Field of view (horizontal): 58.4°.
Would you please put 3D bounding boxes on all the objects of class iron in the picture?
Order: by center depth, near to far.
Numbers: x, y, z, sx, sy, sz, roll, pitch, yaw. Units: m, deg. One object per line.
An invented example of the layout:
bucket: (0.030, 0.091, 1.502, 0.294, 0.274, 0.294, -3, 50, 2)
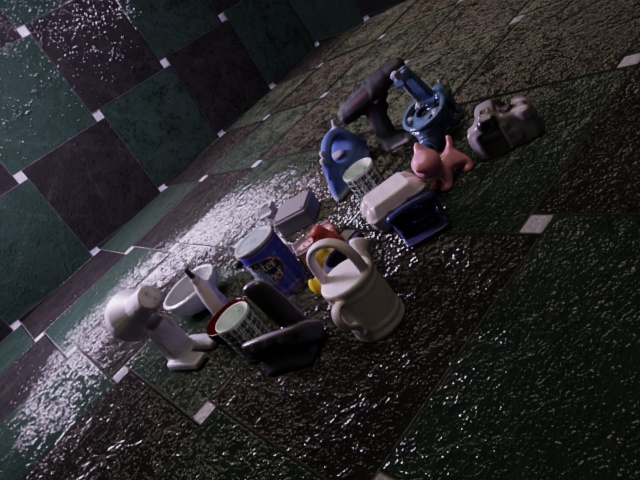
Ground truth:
iron: (0.047, -0.227, 1.581, 0.118, 0.142, 0.258, -23, 27, 31)

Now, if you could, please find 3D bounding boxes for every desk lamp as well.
desk lamp: (-0.368, 0.193, 1.310, 0.202, 0.214, 0.118, -14, 33, 43)

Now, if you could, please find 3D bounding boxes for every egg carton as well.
egg carton: (0.161, -0.087, 1.251, 0.150, 0.069, 0.107, -36, 23, 3)

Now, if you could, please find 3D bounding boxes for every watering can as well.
watering can: (0.052, 0.068, 0.963, 0.101, 0.194, 0.173, -30, 25, 17)

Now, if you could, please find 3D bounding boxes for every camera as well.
camera: (0.382, -0.259, 1.212, 0.143, 0.101, 0.137, -24, 27, 29)

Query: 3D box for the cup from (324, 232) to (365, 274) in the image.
cup: (0.073, 0.051, 1.092, 0.091, 0.095, 0.118, -15, 32, 42)

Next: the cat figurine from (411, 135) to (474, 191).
cat figurine: (0.247, -0.168, 1.216, 0.128, 0.118, 0.067, -44, 24, -13)

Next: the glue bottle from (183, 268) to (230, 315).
glue bottle: (-0.256, 0.126, 1.324, 0.037, 0.173, 0.078, -37, 24, 3)

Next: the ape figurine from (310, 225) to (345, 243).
ape figurine: (0.012, 0.005, 1.268, 0.076, 0.092, 0.077, -37, 23, 3)

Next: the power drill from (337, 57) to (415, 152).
power drill: (0.172, -0.353, 1.549, 0.229, 0.209, 0.075, -26, 26, 25)

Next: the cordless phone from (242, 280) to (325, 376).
cordless phone: (-0.094, 0.148, 1.037, 0.147, 0.185, 0.094, -26, 26, 26)

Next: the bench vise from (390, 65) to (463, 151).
bench vise: (0.250, -0.348, 1.413, 0.121, 0.220, 0.207, -23, 27, 30)

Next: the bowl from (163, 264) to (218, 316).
bowl: (-0.326, 0.145, 1.515, 0.167, 0.075, 0.167, -31, 24, 16)

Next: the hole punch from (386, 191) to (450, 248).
hole punch: (0.185, -0.053, 1.127, 0.108, 0.091, 0.101, -31, 24, 15)

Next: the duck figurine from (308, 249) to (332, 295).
duck figurine: (0.008, 0.054, 1.189, 0.105, 0.086, 0.077, -45, 24, -16)
